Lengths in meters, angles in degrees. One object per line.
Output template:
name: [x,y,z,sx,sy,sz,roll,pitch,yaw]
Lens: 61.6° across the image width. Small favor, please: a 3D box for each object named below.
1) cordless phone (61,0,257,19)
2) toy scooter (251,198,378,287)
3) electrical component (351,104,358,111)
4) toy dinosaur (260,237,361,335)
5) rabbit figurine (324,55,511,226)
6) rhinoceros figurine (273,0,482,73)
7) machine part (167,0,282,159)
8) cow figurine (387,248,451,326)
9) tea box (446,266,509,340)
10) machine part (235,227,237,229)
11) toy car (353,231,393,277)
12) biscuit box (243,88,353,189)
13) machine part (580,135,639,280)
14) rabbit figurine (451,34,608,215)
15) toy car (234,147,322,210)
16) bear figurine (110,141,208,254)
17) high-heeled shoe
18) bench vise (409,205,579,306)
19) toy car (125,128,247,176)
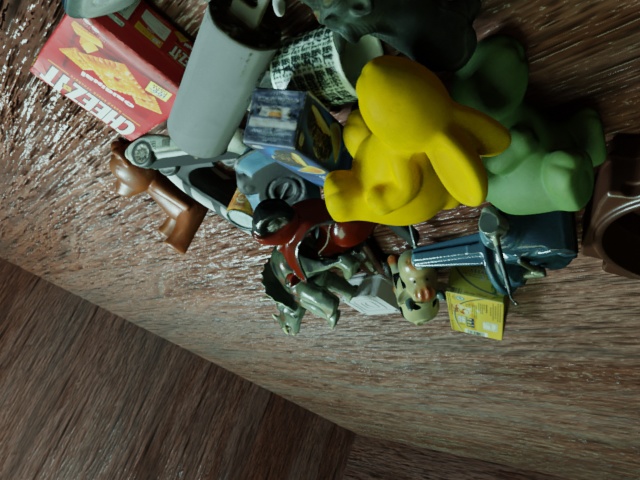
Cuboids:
cordless phone: [-0.154,-0.260,0.540,0.184,0.088,0.147,13,162,-30]
toy scooter: [-0.001,-0.002,0.723,0.184,0.075,0.135,-13,124,-19]
electrical component: [0.080,-0.137,0.607,0.102,0.078,0.045,-1,124,29]
toy dinosaur: [-0.032,0.058,0.972,0.192,0.131,0.404,25,156,12]
rabbit figurine: [0.077,-0.082,0.477,0.163,0.122,0.173,23,154,21]
rhinoceros figurine: [0.043,-0.200,0.451,0.190,0.112,0.073,20,159,-16]
machine part: [-0.106,-0.166,0.574,0.079,0.079,0.243,28,139,-13]
cow figurine: [0.161,0.080,0.895,0.085,0.127,0.194,-17,144,1]
tea box: [0.278,0.107,0.941,0.098,0.068,0.169,11,152,21]
machine part: [-0.123,-0.035,1.010,0.139,0.039,0.084,26,150,-7]
toy car: [0.070,0.015,0.943,0.089,0.053,0.202,3,149,28]
biscuit box: [-0.005,-0.103,0.599,0.063,0.059,0.202,10,177,25]
machine part: [0.392,-0.025,0.561,0.202,0.087,0.200,13,155,20]
rabbit figurine: [0.185,-0.121,0.536,0.159,0.121,0.170,-1,130,53]
toy car: [-0.054,-0.087,0.763,0.109,0.103,0.161,-21,132,5]
bear figurine: [-0.299,-0.081,0.951,0.195,0.132,0.120,30,-177,-32]
high-heeled shoe: [-0.172,-0.071,0.928,0.145,0.086,0.248,4,146,40]
bench vise: [0.212,0.011,0.690,0.241,0.128,0.223,-11,175,41]
toy car: [-0.192,-0.134,0.791,0.202,0.056,0.073,-4,173,22]
